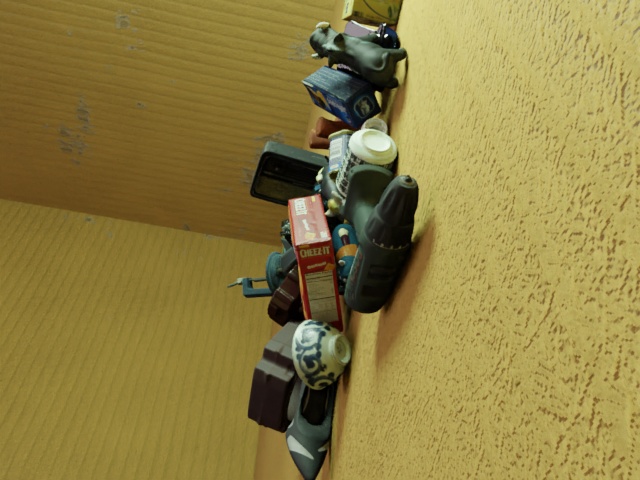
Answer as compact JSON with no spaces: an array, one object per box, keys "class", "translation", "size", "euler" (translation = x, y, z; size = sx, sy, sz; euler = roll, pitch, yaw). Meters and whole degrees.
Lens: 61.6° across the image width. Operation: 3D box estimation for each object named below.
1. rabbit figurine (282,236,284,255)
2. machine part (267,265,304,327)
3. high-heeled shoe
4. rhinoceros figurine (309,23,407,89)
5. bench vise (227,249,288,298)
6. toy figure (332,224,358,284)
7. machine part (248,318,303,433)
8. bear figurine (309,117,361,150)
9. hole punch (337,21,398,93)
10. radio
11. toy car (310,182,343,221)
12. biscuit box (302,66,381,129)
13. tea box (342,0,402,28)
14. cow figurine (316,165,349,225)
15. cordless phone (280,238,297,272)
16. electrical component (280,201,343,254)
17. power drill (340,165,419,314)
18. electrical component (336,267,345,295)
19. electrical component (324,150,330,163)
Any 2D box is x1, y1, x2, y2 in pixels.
[{"class":"rabbit figurine","translation":[-0.033,0.029,1.574],"size":[0.170,0.121,0.158],"euler":[-58,-22,-55]},{"class":"machine part","translation":[-0.042,0.128,1.225],"size":[0.179,0.056,0.179],"euler":[-42,-28,-29]},{"class":"high-heeled shoe","translation":[0.003,0.292,0.972],"size":[0.145,0.086,0.249],"euler":[-58,25,31]},{"class":"rhinoceros figurine","translation":[0.060,-0.319,0.935],"size":[0.191,0.112,0.073],"euler":[39,132,34]},{"class":"bench vise","translation":[-0.120,0.129,1.459],"size":[0.129,0.241,0.223],"euler":[3,-98,-65]},{"class":"toy figure","translation":[0.051,0.025,0.970],"size":[0.058,0.064,0.155],"euler":[-38,28,17]},{"class":"machine part","translation":[-0.065,0.288,1.147],"size":[0.201,0.087,0.201],"euler":[-37,-39,-60]},{"class":"bear figurine","translation":[0.052,-0.296,1.159],"size":[0.120,0.132,0.195],"euler":[158,116,-77]},{"class":"hole punch","translation":[0.105,-0.351,1.032],"size":[0.116,0.092,0.142],"euler":[48,132,41]},{"class":"radio","translation":[-0.044,-0.147,1.302],"size":[0.073,0.230,0.131],"euler":[-92,19,-58]},{"class":"toy car","translation":[0.011,-0.054,1.221],"size":[0.161,0.103,0.109],"euler":[-62,11,18]},{"class":"biscuit box","translation":[0.038,-0.275,1.023],"size":[0.059,0.063,0.203],"euler":[58,174,-35]},{"class":"tea box","translation":[0.104,-0.478,1.100],"size":[0.170,0.098,0.068],"euler":[-104,24,-69]},{"class":"cow figurine","translation":[0.039,-0.095,1.082],"size":[0.167,0.098,0.068],"euler":[-89,18,-53]},{"class":"cordless phone","translation":[-0.033,0.077,1.318],"size":[0.146,0.089,0.184],"euler":[-20,-60,-49]},{"class":"electrical component","translation":[-0.002,-0.003,1.140],"size":[0.115,0.134,0.058],"euler":[-27,33,24]},{"class":"power drill","translation":[0.082,-0.028,0.755],"size":[0.207,0.086,0.231],"euler":[-103,20,-54]},{"class":"electrical component","translation":[0.045,0.072,1.102],"size":[0.063,0.021,0.094],"euler":[114,164,-65]},{"class":"electrical component","translation":[0.047,-0.168,1.191],"size":[0.102,0.078,0.045],"euler":[139,142,-79]}]
